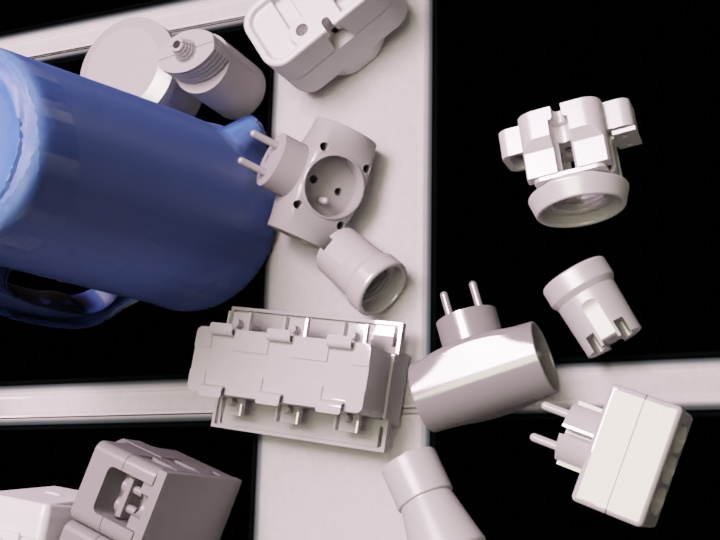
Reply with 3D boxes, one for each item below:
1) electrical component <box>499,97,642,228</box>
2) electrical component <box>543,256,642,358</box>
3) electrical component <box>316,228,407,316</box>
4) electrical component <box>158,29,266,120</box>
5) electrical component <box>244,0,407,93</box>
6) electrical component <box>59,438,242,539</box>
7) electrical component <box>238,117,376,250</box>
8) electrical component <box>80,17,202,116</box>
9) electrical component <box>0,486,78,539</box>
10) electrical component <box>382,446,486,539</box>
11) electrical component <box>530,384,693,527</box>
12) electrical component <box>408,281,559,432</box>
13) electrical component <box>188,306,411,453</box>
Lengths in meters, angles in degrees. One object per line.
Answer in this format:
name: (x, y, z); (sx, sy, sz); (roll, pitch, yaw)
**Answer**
electrical component: (0.124, -0.060, 0.623); (0.078, 0.058, 0.057); (-13, 69, 21)
electrical component: (0.132, 0.021, 0.609); (0.040, 0.040, 0.046); (-33, 72, 13)
electrical component: (0.000, 0.000, 0.674); (0.046, 0.040, 0.040); (41, 95, 33)
electrical component: (-0.102, -0.136, 0.730); (0.043, 0.081, 0.043); (-6, 74, 23)
electrical component: (-0.020, -0.166, 0.713); (0.095, 0.059, 0.053); (-37, 65, 12)
electrical component: (-0.146, 0.186, 0.663); (0.062, 0.089, 0.150); (19, 85, 27)
electrical component: (-0.039, -0.062, 0.688); (0.077, 0.079, 0.044); (-66, 23, -3)
electrical component: (-0.155, -0.135, 0.770); (0.080, 0.051, 0.080); (-6, 75, 23)
electrical component: (-0.207, 0.170, 0.690); (0.062, 0.096, 0.061); (4, 78, 25)
electrical component: (0.039, 0.136, 0.621); (0.044, 0.044, 0.065); (-32, 62, 14)
electrical component: (0.131, 0.095, 0.586); (0.077, 0.047, 0.065); (19, 85, 27)
electrical component: (0.067, 0.046, 0.629); (0.077, 0.043, 0.079); (-21, 69, 18)
electrical component: (-0.039, 0.064, 0.661); (0.121, 0.063, 0.078); (4, 79, 25)
